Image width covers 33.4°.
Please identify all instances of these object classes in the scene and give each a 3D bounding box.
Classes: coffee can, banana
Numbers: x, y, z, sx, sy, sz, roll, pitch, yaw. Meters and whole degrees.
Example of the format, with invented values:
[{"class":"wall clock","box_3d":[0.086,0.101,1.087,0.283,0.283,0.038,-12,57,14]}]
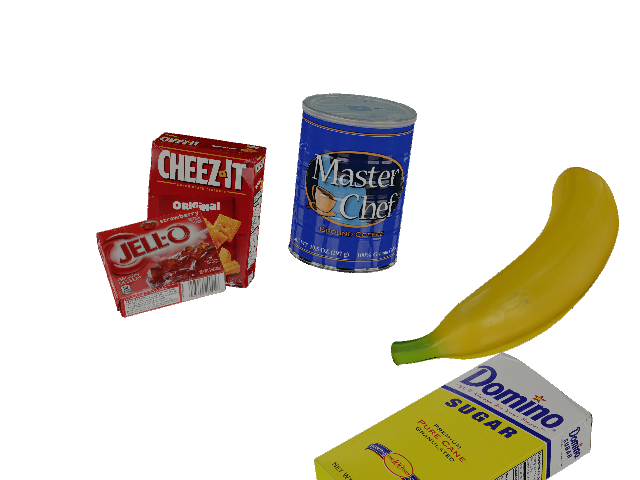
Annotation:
[{"class":"coffee can","box_3d":[0.028,-0.054,0.971,0.103,0.140,0.103,5,19,-2]},{"class":"banana","box_3d":[0.116,0.007,0.559,0.070,0.037,0.197,13,36,37]}]

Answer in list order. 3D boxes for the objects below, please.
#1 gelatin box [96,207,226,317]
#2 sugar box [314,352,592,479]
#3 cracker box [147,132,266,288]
[{"class":"gelatin box","box_3d":[-0.129,0.016,0.862,0.089,0.073,0.030,-14,-38,-15]},{"class":"sugar box","box_3d":[0.094,0.149,0.744,0.176,0.048,0.093,-28,40,-23]},{"class":"cracker box","box_3d":[-0.177,-0.044,1.620,0.164,0.214,0.072,9,20,7]}]
